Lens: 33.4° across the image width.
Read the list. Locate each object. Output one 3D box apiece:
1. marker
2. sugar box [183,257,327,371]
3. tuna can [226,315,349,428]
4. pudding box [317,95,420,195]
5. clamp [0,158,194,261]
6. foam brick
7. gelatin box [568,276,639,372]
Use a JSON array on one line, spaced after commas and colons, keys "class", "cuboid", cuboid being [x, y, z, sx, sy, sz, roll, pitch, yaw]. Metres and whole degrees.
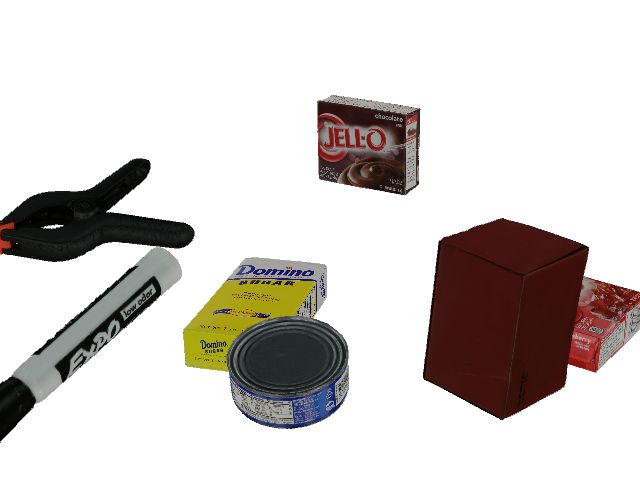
[{"class": "marker", "cuboid": [-0.104, 0.044, 0.457, 0.020, 0.020, 0.121, 0, 34, 42]}, {"class": "sugar box", "cuboid": [-0.059, 0.070, 1.052, 0.093, 0.048, 0.176, 5, 26, 14]}, {"class": "tuna can", "cuboid": [-0.022, 0.093, 0.754, 0.086, 0.034, 0.086, -3, 34, 2]}, {"class": "pudding box", "cuboid": [0.051, -0.104, 1.150, 0.114, 0.090, 0.039, 12, 26, 29]}, {"class": "clamp", "cuboid": [-0.211, -0.027, 0.970, 0.171, 0.039, 0.120, -7, 37, -21]}, {"class": "foam brick", "cuboid": [0.088, 0.036, 0.512, 0.052, 0.078, 0.051, -17, 31, -41]}, {"class": "gelatin box", "cuboid": [0.172, 0.052, 0.731, 0.073, 0.030, 0.089, 17, 27, 32]}]
